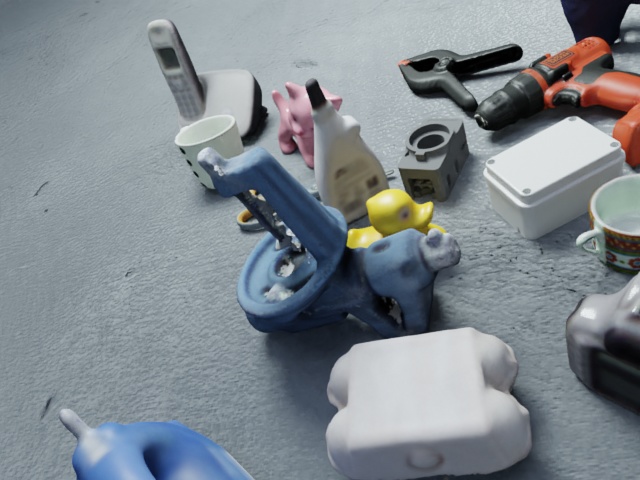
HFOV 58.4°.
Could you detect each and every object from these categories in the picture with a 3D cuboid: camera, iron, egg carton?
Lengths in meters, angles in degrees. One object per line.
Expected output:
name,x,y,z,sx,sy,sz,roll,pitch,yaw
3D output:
camera,0.263,0.053,0.392,0.142,0.101,0.137,25,61,42
iron,-0.083,0.203,0.374,0.257,0.142,0.119,24,60,41
egg carton,0.077,0.126,0.432,0.150,0.070,0.107,-12,43,15

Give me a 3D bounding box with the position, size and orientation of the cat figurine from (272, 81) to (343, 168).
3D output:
cat figurine,-0.020,-0.163,0.744,0.067,0.118,0.127,-40,43,-17

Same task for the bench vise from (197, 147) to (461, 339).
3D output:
bench vise,0.003,-0.006,0.491,0.207,0.220,0.121,-19,41,7

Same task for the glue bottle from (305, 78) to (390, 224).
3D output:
glue bottle,0.020,-0.097,0.613,0.078,0.173,0.037,-30,41,-5

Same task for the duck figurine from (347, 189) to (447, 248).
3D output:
duck figurine,0.071,-0.012,0.566,0.104,0.086,0.077,-5,45,21

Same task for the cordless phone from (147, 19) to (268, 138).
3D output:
cordless phone,-0.171,-0.238,0.846,0.147,0.185,0.094,1,47,27

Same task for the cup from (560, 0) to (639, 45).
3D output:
cup,0.354,-0.285,0.705,0.092,0.095,0.117,-41,43,-17
